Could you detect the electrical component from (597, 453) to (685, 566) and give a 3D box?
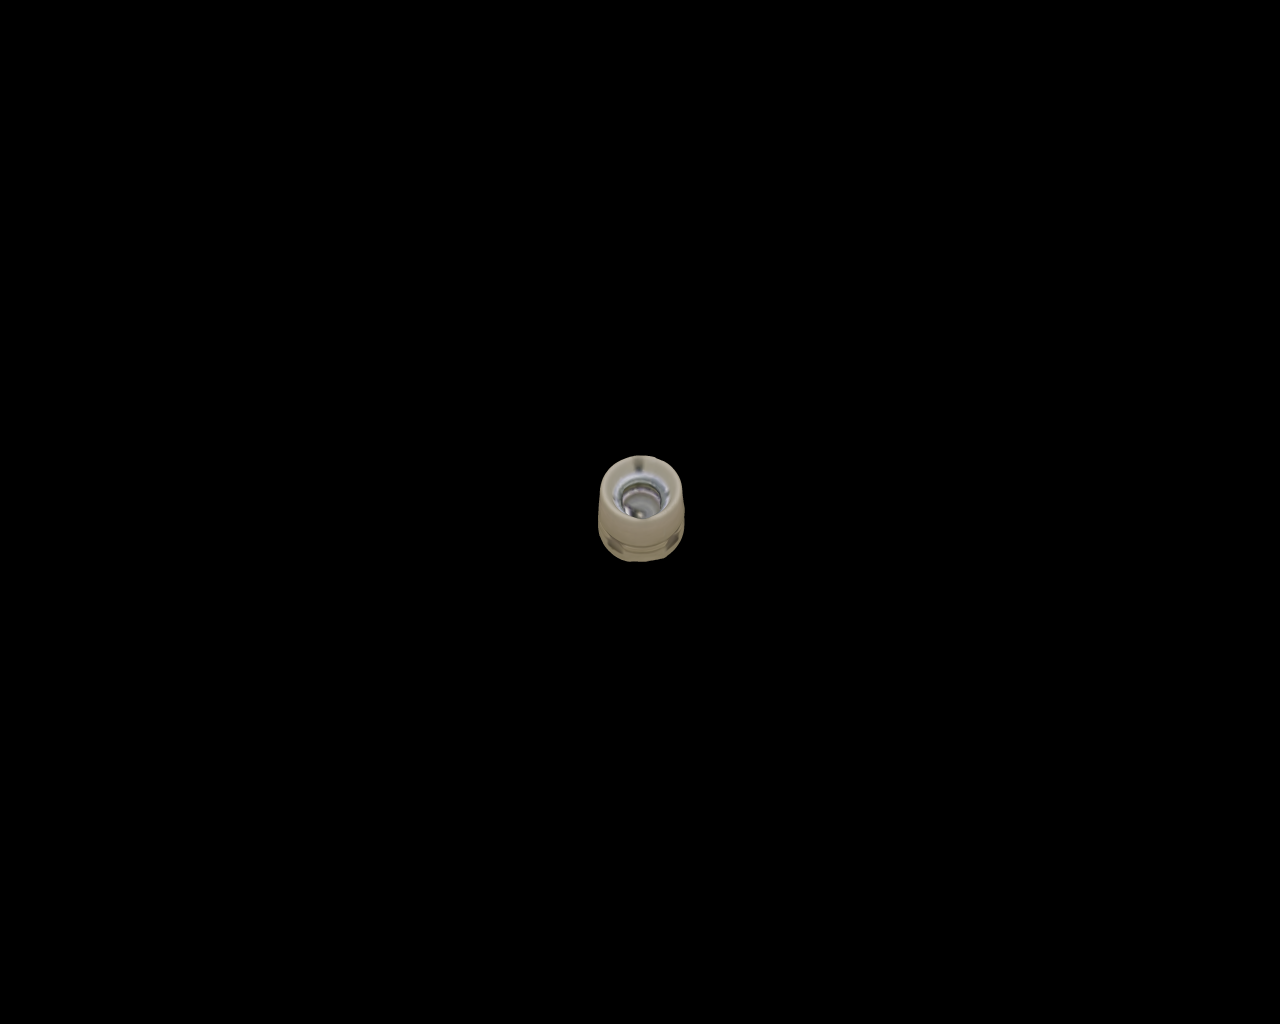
[{"bbox_3d":[0.001,-0.003,0.650,0.055,0.055,0.047,0,-32,0],"label":"electrical component"}]
